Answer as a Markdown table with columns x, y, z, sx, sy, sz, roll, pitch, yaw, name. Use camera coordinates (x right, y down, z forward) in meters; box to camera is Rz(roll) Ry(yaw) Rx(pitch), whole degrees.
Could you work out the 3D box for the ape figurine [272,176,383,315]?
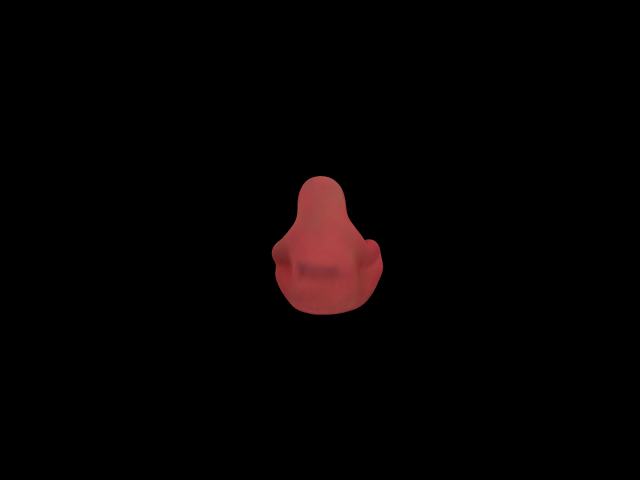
| x | y | z | sx | sy | sz | roll | pitch | yaw | name |
| --- | --- | --- | --- | --- | --- | --- | --- | --- | --- |
| 0.004 | 0.001 | 0.400 | 0.077 | 0.092 | 0.076 | 3 | 10 | 16 | ape figurine |
